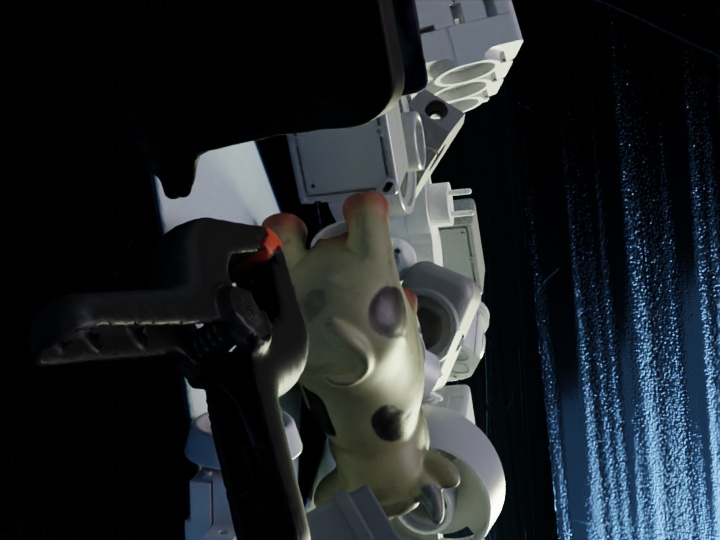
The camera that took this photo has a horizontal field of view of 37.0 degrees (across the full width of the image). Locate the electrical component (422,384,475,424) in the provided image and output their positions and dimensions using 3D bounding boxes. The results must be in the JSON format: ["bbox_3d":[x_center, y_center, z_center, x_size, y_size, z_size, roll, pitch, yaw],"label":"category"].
[{"bbox_3d":[0.061,0.133,0.870,0.061,0.062,0.096,-68,150,-64],"label":"electrical component"}]

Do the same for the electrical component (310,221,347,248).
[{"bbox_3d":[0.000,0.000,0.693,0.079,0.043,0.077,-80,161,-50],"label":"electrical component"}]

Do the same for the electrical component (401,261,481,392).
[{"bbox_3d":[0.049,0.044,0.806,0.095,0.054,0.059,-67,166,2],"label":"electrical component"}]

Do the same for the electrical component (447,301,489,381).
[{"bbox_3d":[0.064,0.052,0.880,0.080,0.080,0.051,67,27,-54],"label":"electrical component"}]

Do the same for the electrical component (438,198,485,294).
[{"bbox_3d":[0.082,-0.027,1.026,0.061,0.062,0.096,-74,155,-59],"label":"electrical component"}]

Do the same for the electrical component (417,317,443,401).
[{"bbox_3d":[0.029,0.067,0.744,0.079,0.044,0.077,29,47,-30],"label":"electrical component"}]

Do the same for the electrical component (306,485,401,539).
[{"bbox_3d":[0.004,0.172,0.542,0.078,0.057,0.113,54,-13,44],"label":"electrical component"}]

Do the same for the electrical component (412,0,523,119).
[{"bbox_3d":[0.076,-0.178,0.899,0.150,0.089,0.061,99,-24,-83],"label":"electrical component"}]

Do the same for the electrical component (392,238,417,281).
[{"bbox_3d":[0.028,-0.008,0.842,0.061,0.035,0.035,-8,92,-80],"label":"electrical component"}]

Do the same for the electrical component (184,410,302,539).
[{"bbox_3d":[-0.048,0.089,0.445,0.066,0.048,0.055,-42,133,-74],"label":"electrical component"}]

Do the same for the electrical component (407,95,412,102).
[{"bbox_3d":[0.016,-0.155,0.833,0.040,0.040,0.078,-65,148,-66],"label":"electrical component"}]

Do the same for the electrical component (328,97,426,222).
[{"bbox_3d":[0.012,-0.086,0.742,0.108,0.060,0.108,-5,90,-77],"label":"electrical component"}]

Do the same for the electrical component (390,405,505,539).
[{"bbox_3d":[0.050,0.149,0.744,0.064,0.099,0.099,-42,126,-67],"label":"electrical component"}]

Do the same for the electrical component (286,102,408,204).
[{"bbox_3d":[-0.007,-0.083,0.652,0.061,0.062,0.096,-68,150,-64],"label":"electrical component"}]

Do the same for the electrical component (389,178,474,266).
[{"bbox_3d":[0.058,-0.054,0.904,0.052,0.074,0.138,-65,147,-66],"label":"electrical component"}]
